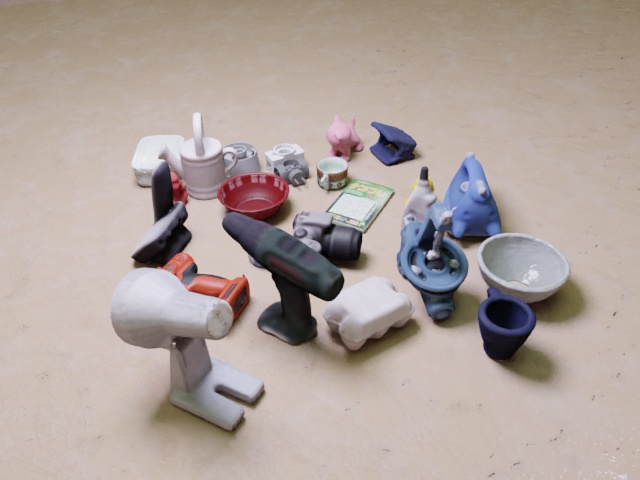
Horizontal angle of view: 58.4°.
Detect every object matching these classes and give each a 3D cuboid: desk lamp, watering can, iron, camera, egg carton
[{"bbox_3d":[-0.197,0.154,0.869,0.202,0.214,0.118,17,43,21],"label":"desk lamp"},{"bbox_3d":[-0.280,-0.197,1.319,0.173,0.194,0.100,-20,42,-21],"label":"watering can"},{"bbox_3d":[0.329,-0.115,1.248,0.118,0.141,0.258,1,39,3],"label":"iron"},{"bbox_3d":[0.010,0.004,1.139,0.136,0.101,0.143,9,40,12],"label":"camera"},{"bbox_3d":[0.085,0.126,1.012,0.151,0.069,0.107,-24,44,-25],"label":"egg carton"}]

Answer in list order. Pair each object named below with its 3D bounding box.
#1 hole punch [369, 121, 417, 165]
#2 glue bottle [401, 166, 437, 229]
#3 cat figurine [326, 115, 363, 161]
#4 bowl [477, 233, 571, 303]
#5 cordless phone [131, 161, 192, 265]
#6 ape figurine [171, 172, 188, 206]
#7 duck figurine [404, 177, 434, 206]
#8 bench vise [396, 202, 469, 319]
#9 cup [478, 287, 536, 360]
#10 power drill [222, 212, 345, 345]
[{"bbox_3d":[0.188,-0.260,1.470,0.101,0.091,0.108,-18,42,-20],"label":"hole punch"},{"bbox_3d":[0.209,-0.075,1.176,0.078,0.173,0.037,25,46,29],"label":"glue bottle"},{"bbox_3d":[0.059,-0.268,1.461,0.067,0.118,0.128,19,43,23],"label":"cat figurine"},{"bbox_3d":[0.375,0.064,1.079,0.167,0.075,0.167,0,39,1],"label":"bowl"},{"bbox_3d":[-0.330,-0.055,1.151,0.094,0.185,0.147,6,39,8],"label":"cordless phone"},{"bbox_3d":[-0.334,-0.112,1.296,0.076,0.092,0.078,23,45,27],"label":"ape figurine"},{"bbox_3d":[0.228,-0.098,1.273,0.077,0.086,0.104,3,39,5],"label":"duck figurine"},{"bbox_3d":[0.186,0.007,1.037,0.122,0.220,0.206,-21,43,-22],"label":"bench vise"},{"bbox_3d":[0.301,0.146,0.964,0.092,0.095,0.117,-6,39,-6],"label":"cup"},{"bbox_3d":[-0.066,0.071,0.973,0.228,0.209,0.076,21,44,24],"label":"power drill"}]
